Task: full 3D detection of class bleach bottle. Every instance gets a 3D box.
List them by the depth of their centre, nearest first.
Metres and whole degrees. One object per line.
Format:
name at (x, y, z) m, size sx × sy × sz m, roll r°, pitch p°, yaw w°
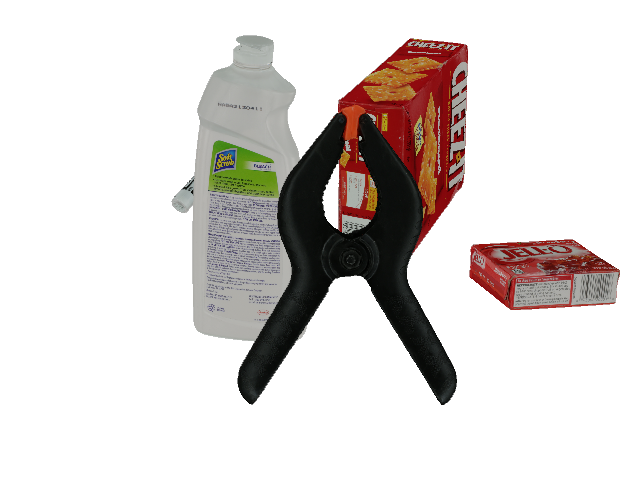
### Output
bleach bottle at (-0.053, -0.041, 0.874) m, size 0.102 × 0.251 × 0.068 m, roll 4°, pitch 25°, yaw -2°

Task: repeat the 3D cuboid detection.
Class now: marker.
marker at (-0.109, -0.073, 1.078) m, size 0.020 × 0.020 × 0.121 m, roll 0°, pitch 42°, yaw 42°

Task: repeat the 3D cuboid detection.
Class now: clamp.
clamp at (0.006, 0.014, 0.583) m, size 0.120 × 0.171 × 0.039 m, roll -9°, pitch 5°, yaw -7°

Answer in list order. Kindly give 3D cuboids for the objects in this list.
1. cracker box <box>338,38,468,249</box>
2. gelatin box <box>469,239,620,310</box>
cracker box at (0.085, -0.089, 1.040) m, size 0.072 × 0.164 × 0.213 m, roll 10°, pitch 28°, yaw 21°
gelatin box at (0.166, 0.024, 0.798) m, size 0.089 × 0.030 × 0.073 m, roll -2°, pitch 19°, yaw -15°
